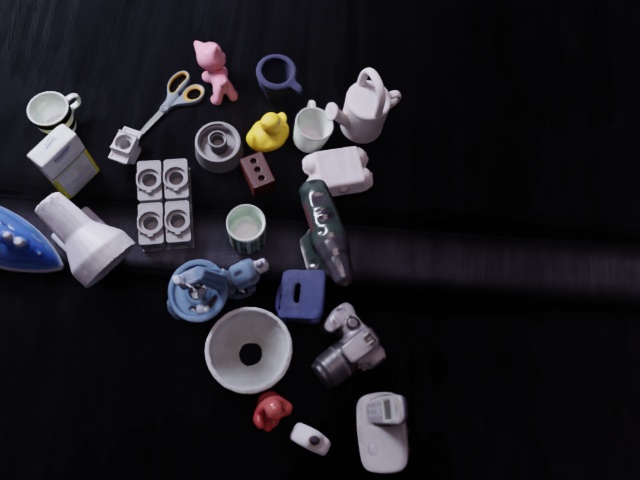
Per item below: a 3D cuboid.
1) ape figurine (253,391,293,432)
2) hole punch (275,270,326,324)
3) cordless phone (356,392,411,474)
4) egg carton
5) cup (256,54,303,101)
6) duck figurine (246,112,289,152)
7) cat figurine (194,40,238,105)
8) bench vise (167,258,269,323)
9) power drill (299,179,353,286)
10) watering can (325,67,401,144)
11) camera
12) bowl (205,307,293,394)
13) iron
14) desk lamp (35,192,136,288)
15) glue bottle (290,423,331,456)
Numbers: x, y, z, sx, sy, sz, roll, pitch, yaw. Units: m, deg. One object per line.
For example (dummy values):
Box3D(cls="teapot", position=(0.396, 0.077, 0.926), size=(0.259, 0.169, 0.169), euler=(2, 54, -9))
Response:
Box3D(cls="ape figurine", position=(-0.090, 0.325, 1.091), size=(0.078, 0.092, 0.076), euler=(-6, 73, -7))
Box3D(cls="hole punch", position=(-0.039, 0.116, 1.164), size=(0.101, 0.091, 0.109), euler=(6, 72, -4))
Box3D(cls="cordless phone", position=(0.127, 0.354, 1.055), size=(0.094, 0.185, 0.147), euler=(-5, 73, -7))
Box3D(cls="egg carton", position=(0.039, -0.148, 1.269), size=(0.150, 0.069, 0.107), euler=(-11, 74, -9))
Box3D(cls="cup", position=(-0.089, -0.354, 1.308), size=(0.117, 0.095, 0.092), euler=(36, 72, 6))
Box3D(cls="duck figurine", position=(-0.116, -0.248, 1.276), size=(0.105, 0.086, 0.077), euler=(-31, 78, -14))
Box3D(cls="cat figurine", position=(-0.236, -0.389, 1.292), size=(0.067, 0.117, 0.127), euler=(-23, 76, -12))
Box3D(cls="bench vise", position=(-0.206, 0.070, 1.094), size=(0.208, 0.219, 0.121), euler=(-40, 80, -16))
Box3D(cls="power drill", position=(0.010, 0.004, 1.143), size=(0.076, 0.208, 0.229), euler=(-14, 74, -10))
Box3D(cls="watering can", position=(0.099, -0.295, 1.256), size=(0.173, 0.194, 0.101), euler=(-42, 80, -16))
Box3D(cls="camera", position=(0.043, 0.216, 1.135), size=(0.137, 0.101, 0.143), euler=(-36, 79, -15))
Box3D(cls="bowl", position=(-0.139, 0.220, 1.129), size=(0.167, 0.074, 0.167), euler=(2, 72, -5))
Box3D(cls="iron", position=(-0.636, -0.016, 1.119), size=(0.258, 0.141, 0.119), euler=(23, 71, 2))
Box3D(cls="desk lamp", position=(-0.447, 0.002, 1.094), size=(0.203, 0.213, 0.118), euler=(42, 73, 8))
Box3D(cls="glue bottle", position=(-0.014, 0.365, 1.043), size=(0.078, 0.173, 0.037), euler=(27, 72, 4))
